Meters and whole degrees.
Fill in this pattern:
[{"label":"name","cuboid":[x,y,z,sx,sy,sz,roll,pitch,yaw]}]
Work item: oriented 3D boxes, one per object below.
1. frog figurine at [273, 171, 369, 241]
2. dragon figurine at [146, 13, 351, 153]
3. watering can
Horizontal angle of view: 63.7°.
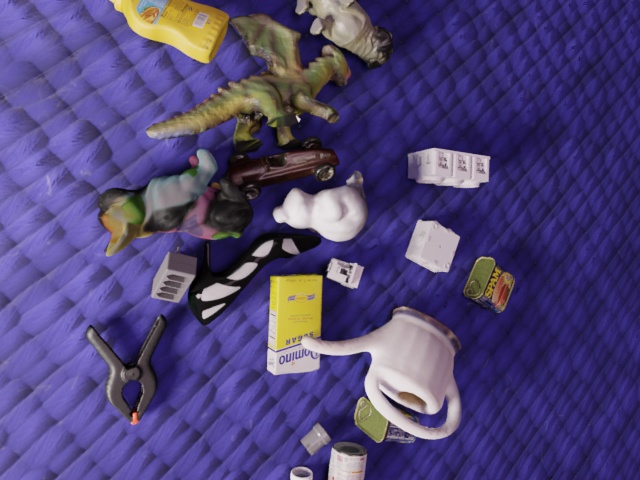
[{"label":"frog figurine","cuboid":[0.003,-0.047,0.928,0.161,0.136,0.123,-20,90,-28]},{"label":"dragon figurine","cuboid":[-0.108,-0.291,0.920,0.411,0.120,0.245,-5,74,-28]},{"label":"watering can","cuboid":[0.143,0.219,0.981,0.346,0.102,0.229,38,51,-7]}]
